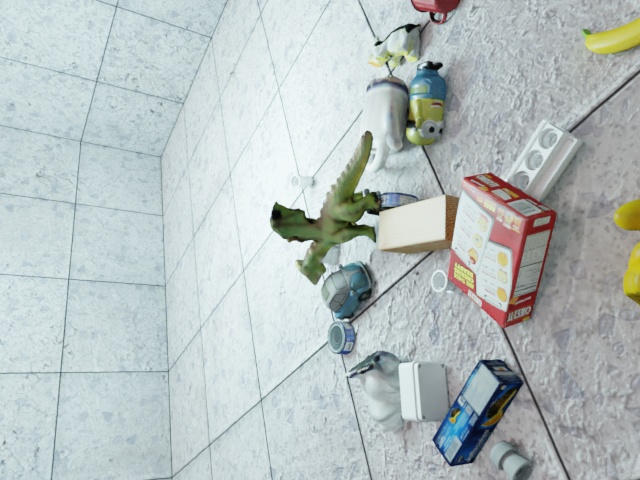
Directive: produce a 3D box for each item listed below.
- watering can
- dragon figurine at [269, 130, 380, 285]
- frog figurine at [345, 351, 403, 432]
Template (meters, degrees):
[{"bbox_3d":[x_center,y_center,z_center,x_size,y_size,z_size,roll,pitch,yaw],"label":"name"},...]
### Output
[{"bbox_3d":[0.154,-0.273,1.193,0.347,0.104,0.225,177,102,-84],"label":"watering can"},{"bbox_3d":[0.004,-0.060,1.196,0.125,0.243,0.400,-116,19,-51],"label":"dragon figurine"},{"bbox_3d":[0.146,0.329,1.126,0.135,0.124,0.160,-39,86,38],"label":"frog figurine"}]
